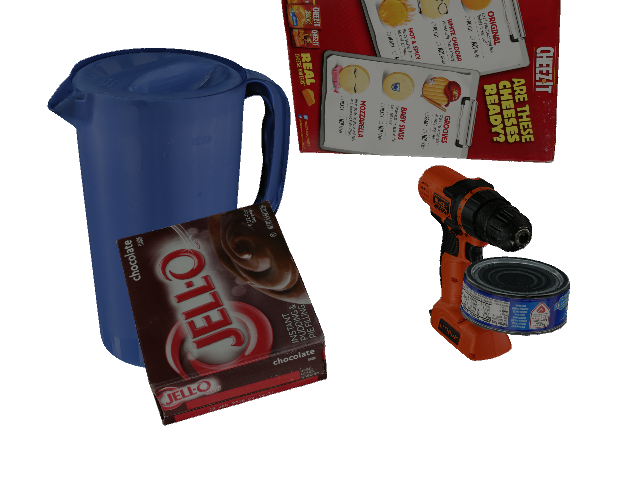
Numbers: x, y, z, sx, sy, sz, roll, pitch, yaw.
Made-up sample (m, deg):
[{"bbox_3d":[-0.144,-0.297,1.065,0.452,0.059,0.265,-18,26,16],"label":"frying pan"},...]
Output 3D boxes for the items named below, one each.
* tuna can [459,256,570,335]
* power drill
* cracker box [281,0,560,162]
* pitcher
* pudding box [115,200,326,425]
[{"bbox_3d":[0.156,0.043,0.856,0.086,0.034,0.086,1,21,-1],"label":"tuna can"},{"bbox_3d":[0.164,0.028,1.121,0.057,0.188,0.185,-12,25,-18],"label":"power drill"},{"bbox_3d":[0.083,-0.151,0.860,0.214,0.164,0.072,3,36,13],"label":"cracker box"},{"bbox_3d":[-0.116,-0.026,0.856,0.149,0.243,0.144,11,28,17],"label":"pitcher"},{"bbox_3d":[-0.055,0.036,0.571,0.090,0.039,0.113,-15,43,-10],"label":"pudding box"}]
